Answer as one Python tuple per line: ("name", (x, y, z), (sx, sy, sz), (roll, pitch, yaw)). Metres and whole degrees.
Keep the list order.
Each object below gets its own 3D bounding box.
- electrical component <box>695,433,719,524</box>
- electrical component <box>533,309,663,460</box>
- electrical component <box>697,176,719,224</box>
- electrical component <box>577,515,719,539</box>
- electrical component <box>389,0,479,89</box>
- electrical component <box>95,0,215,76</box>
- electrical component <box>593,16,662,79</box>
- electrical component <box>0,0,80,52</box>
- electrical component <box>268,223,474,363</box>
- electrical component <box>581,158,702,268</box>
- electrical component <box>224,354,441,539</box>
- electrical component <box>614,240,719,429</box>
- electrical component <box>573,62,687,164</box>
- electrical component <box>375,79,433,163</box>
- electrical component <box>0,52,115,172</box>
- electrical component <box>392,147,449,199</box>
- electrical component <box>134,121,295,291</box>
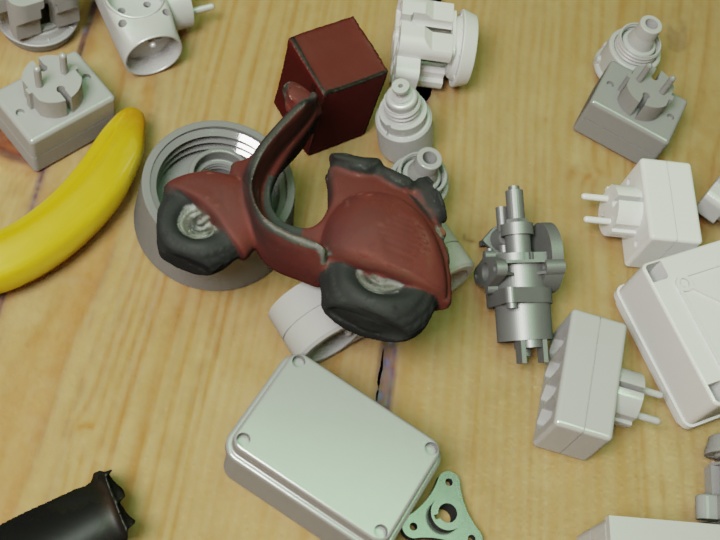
("electrical component", (0.249, 0.136, 0.697), (0.066, 0.048, 0.055), (7, 71, -8))
("electrical component", (0.162, 0.080, 0.704), (0.076, 0.047, 0.083), (17, 62, -2))
("electrical component", (0.292, -0.056, 0.794), (0.057, 0.058, 0.078), (38, 63, 11))
("electrical component", (0.211, 0.203, 0.646), (0.150, 0.061, 0.089), (7, 63, -9))
("electrical component", (0.055, -0.167, 0.798), (0.057, 0.058, 0.078), (7, 63, -5))
("electrical component", (-0.145, -0.188, 0.774), (0.079, 0.044, 0.077), (-20, 70, -20))
("electrical component", (0.212, -0.170, 0.829), (0.048, 0.062, 0.048), (5, 63, -9))
("electrical component", (-0.227, -0.190, 0.750), (0.078, 0.057, 0.058), (-24, 71, -21))
("electrical component", (0.000, 0.000, 0.708), (0.138, 0.052, 0.073), (-26, 72, -22))
("electrical component", (0.196, -0.041, 0.771), (0.077, 0.047, 0.065), (5, 63, -9))
("electrical component", (-0.018, 0.113, 0.646), (0.113, 0.057, 0.078), (33, 62, 5))
("electrical component", (0.249, 0.039, 0.738), (0.109, 0.056, 0.108), (-16, 69, -18))
("electrical component", (0.208, -0.125, 0.798), (0.066, 0.076, 0.047), (29, 62, 3))
("electrical component", (0.031, -0.106, 0.755), (0.040, 0.078, 0.040), (-2, 64, 5))
("electrical component", (-0.202, -0.115, 0.708), (0.066, 0.076, 0.047), (-35, 76, -24))
("electrical component", (0.041, -0.061, 0.740), (0.043, 0.062, 0.043), (5, 64, -9))
("electrical component", (-0.094, -0.047, 0.706), (0.108, 0.060, 0.108), (5, 63, -10))
